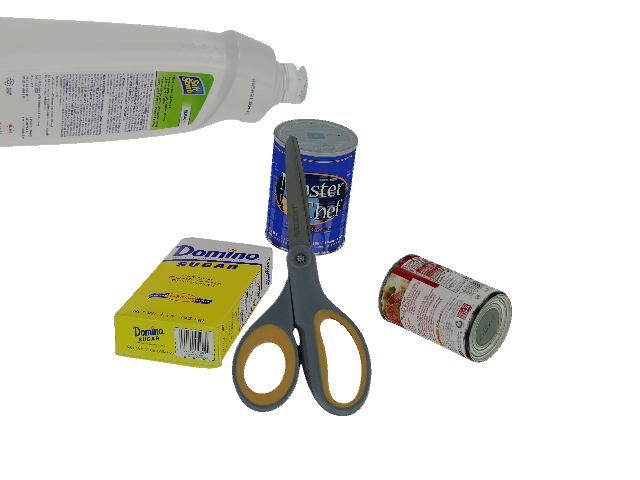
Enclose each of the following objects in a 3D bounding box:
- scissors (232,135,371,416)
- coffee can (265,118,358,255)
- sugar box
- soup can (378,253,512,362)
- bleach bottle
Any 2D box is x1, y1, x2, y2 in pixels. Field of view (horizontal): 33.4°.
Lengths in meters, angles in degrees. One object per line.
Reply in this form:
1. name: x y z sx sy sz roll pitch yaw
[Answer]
1. scissors: -0.028 0.027 0.698 0.096 0.202 0.016 -20 -26 -5
2. coffee can: -0.012 -0.067 1.319 0.103 0.140 0.103 5 28 -3
3. sugar box: -0.108 0.050 0.954 0.093 0.048 0.176 7 26 10
4. soup can: 0.113 0.060 0.963 0.102 0.068 0.068 24 15 38
5. bleach bottle: -0.136 -0.115 0.805 0.250 0.068 0.103 -1 -38 -16
